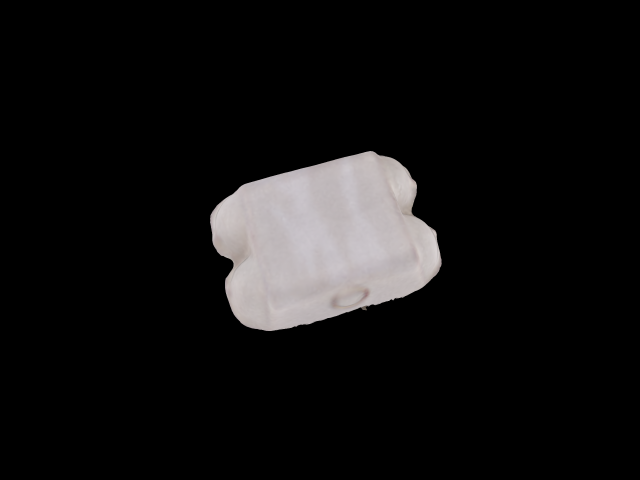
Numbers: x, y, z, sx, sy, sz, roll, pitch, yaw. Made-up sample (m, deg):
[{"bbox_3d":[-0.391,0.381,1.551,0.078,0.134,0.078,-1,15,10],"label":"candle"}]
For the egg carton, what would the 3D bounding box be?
[{"bbox_3d":[0.004,0.001,0.400,0.150,0.069,0.107,-17,68,-7],"label":"egg carton"}]
